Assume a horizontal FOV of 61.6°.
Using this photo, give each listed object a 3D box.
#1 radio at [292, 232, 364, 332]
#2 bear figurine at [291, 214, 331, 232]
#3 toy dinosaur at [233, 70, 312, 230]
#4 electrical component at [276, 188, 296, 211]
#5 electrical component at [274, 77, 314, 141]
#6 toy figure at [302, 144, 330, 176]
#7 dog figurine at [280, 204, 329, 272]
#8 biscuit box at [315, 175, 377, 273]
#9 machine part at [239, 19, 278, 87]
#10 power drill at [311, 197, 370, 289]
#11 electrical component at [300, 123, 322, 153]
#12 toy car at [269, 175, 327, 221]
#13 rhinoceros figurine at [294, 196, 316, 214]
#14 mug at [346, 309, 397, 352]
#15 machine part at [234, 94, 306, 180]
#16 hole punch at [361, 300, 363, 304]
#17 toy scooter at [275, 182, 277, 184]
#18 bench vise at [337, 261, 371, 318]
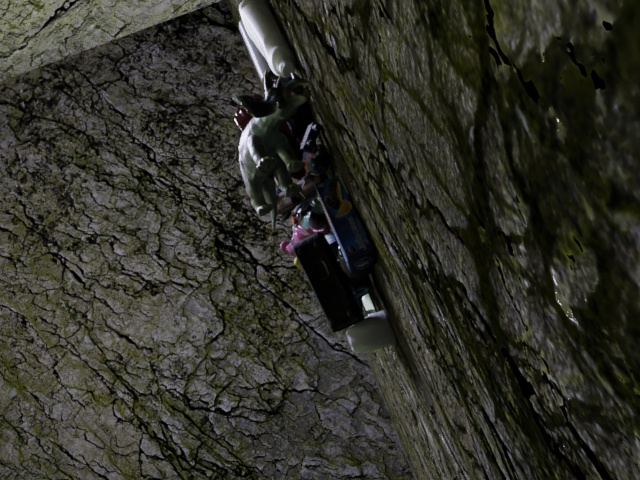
[{"bbox_3d":[0.020,0.095,1.232,0.229,0.073,0.131,63,-175,8],"label":"radio"},{"bbox_3d":[-0.012,-0.053,1.609,0.196,0.132,0.120,-104,14,-52],"label":"bear figurine"},{"bbox_3d":[-0.123,-0.186,1.171,0.192,0.131,0.404,67,156,22],"label":"toy dinosaur"},{"bbox_3d":[-0.124,-0.121,1.685,0.075,0.048,0.119,54,-167,5],"label":"electrical component"},{"bbox_3d":[-0.057,-0.300,1.245,0.115,0.058,0.134,-111,2,-49],"label":"electrical component"},{"bbox_3d":[-0.008,-0.177,1.191,0.155,0.058,0.064,-109,20,-68],"label":"toy figure"},{"bbox_3d":[-0.003,-0.004,1.426,0.191,0.108,0.219,46,147,-9],"label":"dog figurine"},{"bbox_3d":[0.051,-0.034,1.085,0.062,0.059,0.203,72,176,-58],"label":"biscuit box"},{"bbox_3d":[-0.137,-0.470,1.325,0.079,0.079,0.243,79,167,-78],"label":"machine part"},{"bbox_3d":[0.051,0.002,1.219,0.232,0.086,0.207,74,179,-75],"label":"power drill"},{"bbox_3d":[-0.020,-0.221,1.153,0.094,0.021,0.063,-156,86,-75],"label":"electrical component"},{"bbox_3d":[-0.067,-0.118,1.456,0.089,0.202,0.053,47,-153,-30],"label":"toy car"},{"bbox_3d":[-0.019,-0.105,1.535,0.190,0.112,0.073,57,-172,34],"label":"rhinoceros figurine"},{"bbox_3d":[0.115,0.215,1.282,0.080,0.107,0.110,73,173,-46],"label":"mug"},{"bbox_3d":[-0.102,-0.258,1.345,0.201,0.087,0.201,56,-161,22],"label":"machine part"},{"bbox_3d":[0.097,0.164,1.746,0.116,0.092,0.142,39,175,-1],"label":"hole punch"},{"bbox_3d":[-0.068,-0.174,1.688,0.075,0.135,0.183,-119,7,-62],"label":"toy scooter"},{"bbox_3d":[0.084,0.159,1.409,0.223,0.129,0.240,66,-175,-68],"label":"bench vise"}]
